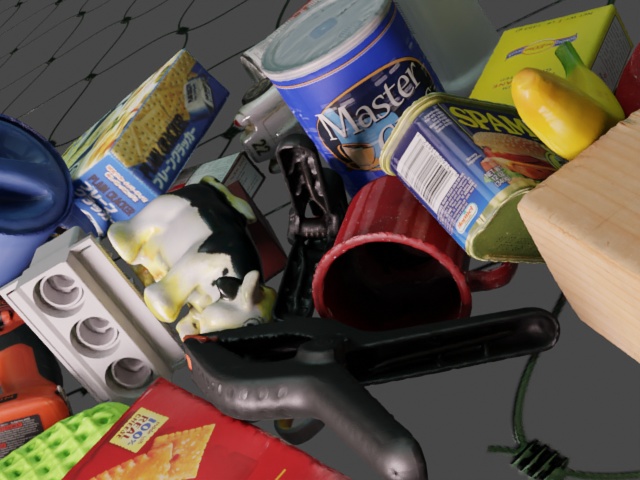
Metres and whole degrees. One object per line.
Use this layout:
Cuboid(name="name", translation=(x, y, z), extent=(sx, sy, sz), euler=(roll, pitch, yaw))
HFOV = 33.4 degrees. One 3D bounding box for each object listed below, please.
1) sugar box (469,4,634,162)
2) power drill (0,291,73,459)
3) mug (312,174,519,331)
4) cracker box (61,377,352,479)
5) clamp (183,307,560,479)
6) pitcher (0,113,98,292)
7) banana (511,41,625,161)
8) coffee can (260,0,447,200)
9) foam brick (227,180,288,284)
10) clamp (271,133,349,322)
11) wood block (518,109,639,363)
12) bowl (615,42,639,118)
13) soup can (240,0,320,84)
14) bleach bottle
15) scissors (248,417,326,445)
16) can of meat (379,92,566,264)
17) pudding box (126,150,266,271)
Cuboid(name="sugar box", translation=(0.144, -0.086, 0.733), extent=(0.094, 0.048, 0.176), euler=(-8, 38, 41))
Cuboid(name="power drill", translation=(-0.263, 0.105, 0.826), extent=(0.184, 0.057, 0.188), euler=(-15, 31, -8))
Cuboid(name="mug", translation=(0.060, 0.011, 0.641), extent=(0.117, 0.093, 0.081), euler=(-5, 33, 18))
Cuboid(name="cracker box", translation=(-0.074, 0.172, 0.551), extent=(0.164, 0.072, 0.214), euler=(-46, 30, -20))
Cuboid(name="clamp", translation=(0.015, 0.068, 0.581), extent=(0.210, 0.036, 0.164), euler=(5, 22, 42))
Cuboid(name="pitcher", translation=(-0.312, 0.016, 0.938), extent=(0.144, 0.149, 0.243), euler=(-12, -28, -46))
Cuboid(name="banana", translation=(0.142, -0.073, 0.603), extent=(0.037, 0.069, 0.197), euler=(-44, -2, 21))
Cuboid(name="coffee can", translation=(0.037, -0.097, 0.765), extent=(0.103, 0.140, 0.103), euler=(-27, 30, 16))
Cuboid(name="foam brick", translation=(-0.063, 0.000, 0.822), extent=(0.051, 0.053, 0.078), euler=(-35, 29, 2))
Cuboid(name="clamp", translation=(-0.005, 0.001, 0.714), extent=(0.039, 0.171, 0.120), euler=(8, 87, 12))
Cuboid(name="wood block", translation=(0.189, 0.021, 0.475), extent=(0.091, 0.090, 0.206), euler=(-37, 28, -4))
Cuboid(name="bowl", translation=(0.240, -0.100, 0.640), extent=(0.162, 0.055, 0.162), euler=(-26, 30, 16))
Cuboid(name="soup can", translation=(-0.018, -0.183, 1.033), extent=(0.102, 0.068, 0.069), euler=(-39, 28, -6))
Cuboid(name="bleach bottle", translation=(0.053, -0.227, 0.827), extent=(0.068, 0.250, 0.103), euler=(-42, 29, -11))
Cuboid(name="scissors", translation=(0.004, 0.053, 0.706), extent=(0.096, 0.016, 0.201), euler=(-14, 35, 35))
Cuboid(name="can of meat", translation=(0.098, -0.033, 0.602), extent=(0.084, 0.101, 0.057), euler=(52, 124, 35))
Cuboid(name="pudding box", translation=(-0.109, -0.021, 0.919), extent=(0.090, 0.039, 0.113), euler=(-12, 38, 38))
